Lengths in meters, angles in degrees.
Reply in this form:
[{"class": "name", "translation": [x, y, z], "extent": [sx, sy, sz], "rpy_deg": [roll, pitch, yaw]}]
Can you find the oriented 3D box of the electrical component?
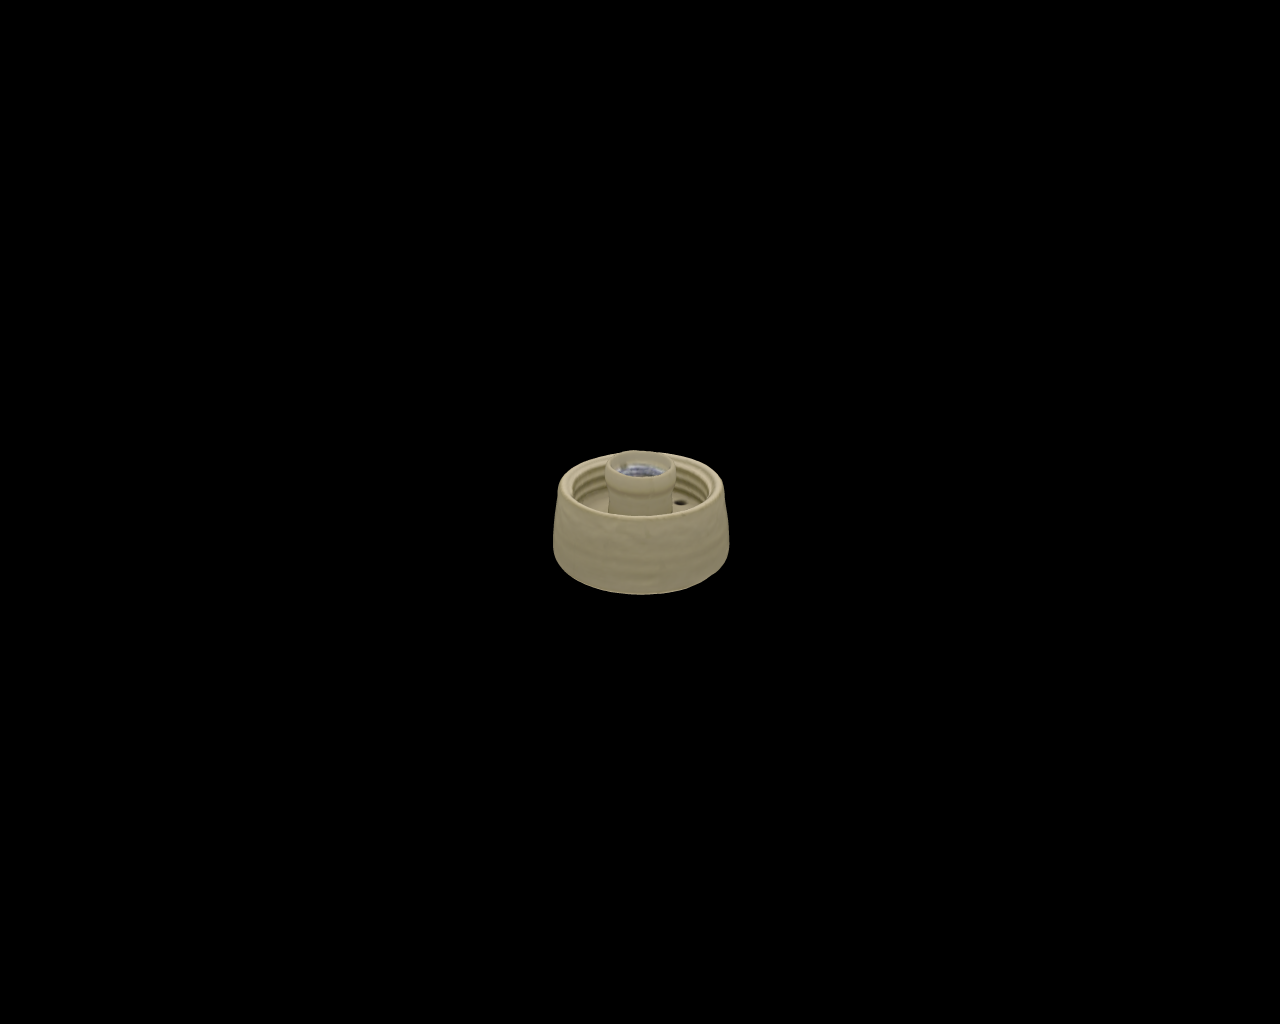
[{"class": "electrical component", "translation": [0.001, -0.003, 0.650], "extent": [0.108, 0.060, 0.108], "rpy_deg": [0, 26, 0]}]
